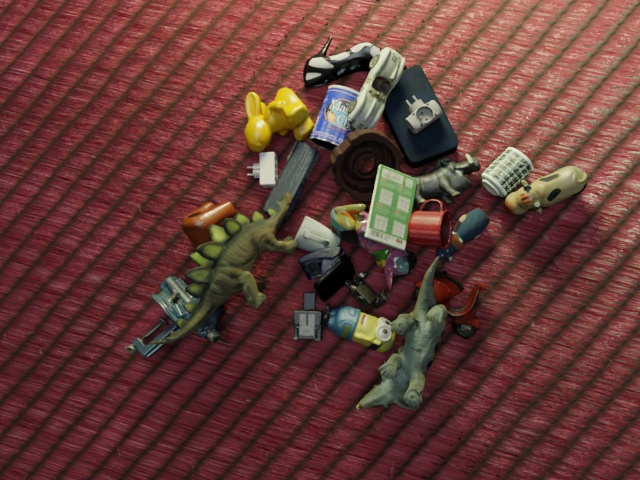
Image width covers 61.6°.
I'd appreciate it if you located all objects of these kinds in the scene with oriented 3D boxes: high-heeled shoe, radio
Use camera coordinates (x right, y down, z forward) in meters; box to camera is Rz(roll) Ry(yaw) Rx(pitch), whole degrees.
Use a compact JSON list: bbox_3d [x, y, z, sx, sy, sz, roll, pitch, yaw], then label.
[{"bbox_3d":[0.082,-0.419,1.352,0.249,0.086,0.145,23,92,12],"label":"high-heeled shoe"},{"bbox_3d":[0.236,-0.299,1.328,0.131,0.073,0.229,-25,82,5],"label":"radio"}]

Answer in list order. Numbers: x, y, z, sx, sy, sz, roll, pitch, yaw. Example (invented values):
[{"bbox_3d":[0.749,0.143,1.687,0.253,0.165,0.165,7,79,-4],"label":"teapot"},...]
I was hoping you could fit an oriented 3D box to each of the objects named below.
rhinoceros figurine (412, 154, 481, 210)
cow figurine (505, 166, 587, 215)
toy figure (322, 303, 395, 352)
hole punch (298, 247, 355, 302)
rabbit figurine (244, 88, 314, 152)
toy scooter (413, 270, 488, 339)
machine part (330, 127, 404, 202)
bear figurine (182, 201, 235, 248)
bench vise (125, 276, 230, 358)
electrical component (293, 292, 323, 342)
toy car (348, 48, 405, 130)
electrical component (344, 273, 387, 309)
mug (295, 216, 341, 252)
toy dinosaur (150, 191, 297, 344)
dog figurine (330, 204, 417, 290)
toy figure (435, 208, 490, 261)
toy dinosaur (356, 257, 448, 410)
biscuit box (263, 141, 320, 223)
[{"bbox_3d":[0.301,-0.144,1.313,0.190,0.073,0.112,-19,73,7],"label":"rhinoceros figurine"},{"bbox_3d":[0.527,-0.111,1.253,0.195,0.127,0.085,-23,81,2],"label":"cow figurine"},{"bbox_3d":[0.095,0.211,1.298,0.180,0.089,0.082,16,67,8],"label":"toy figure"},{"bbox_3d":[0.017,0.070,1.300,0.116,0.142,0.092,-38,57,-9],"label":"hole punch"},{"bbox_3d":[-0.124,-0.300,1.344,0.173,0.122,0.162,-41,78,3],"label":"rabbit figurine"},{"bbox_3d":[0.322,0.134,1.283,0.184,0.075,0.135,38,90,5],"label":"toy scooter"},{"bbox_3d":[0.111,-0.183,1.293,0.179,0.056,0.179,-5,121,-9],"label":"machine part"},{"bbox_3d":[-0.262,0.015,1.350,0.132,0.120,0.195,-37,113,-38],"label":"bear figurine"},{"bbox_3d":[-0.359,0.209,1.321,0.240,0.128,0.224,-41,74,-15],"label":"bench vise"},{"bbox_3d":[-0.027,0.190,1.332,0.075,0.048,0.119,5,88,6],"label":"electrical component"},{"bbox_3d":[0.132,-0.351,1.268,0.073,0.056,0.201,23,95,-31],"label":"toy car"},{"bbox_3d":[0.114,0.124,1.313,0.102,0.078,0.045,48,116,13],"label":"electrical component"},{"bbox_3d":[-0.003,-0.004,1.319,0.107,0.109,0.080,22,85,-6],"label":"mug"},{"bbox_3d":[-0.208,0.071,1.261,0.198,0.105,0.471,34,80,-14],"label":"toy dinosaur"},{"bbox_3d":[0.130,0.015,1.299,0.192,0.108,0.219,-10,87,4],"label":"dog figurine"},{"bbox_3d":[0.340,-0.011,1.301,0.154,0.057,0.064,-41,76,7],"label":"toy figure"},{"bbox_3d":[0.220,0.234,1.221,0.131,0.192,0.404,24,95,14],"label":"toy dinosaur"},{"bbox_3d":[-0.073,-0.145,1.356,0.063,0.059,0.202,27,89,6],"label":"biscuit box"}]
